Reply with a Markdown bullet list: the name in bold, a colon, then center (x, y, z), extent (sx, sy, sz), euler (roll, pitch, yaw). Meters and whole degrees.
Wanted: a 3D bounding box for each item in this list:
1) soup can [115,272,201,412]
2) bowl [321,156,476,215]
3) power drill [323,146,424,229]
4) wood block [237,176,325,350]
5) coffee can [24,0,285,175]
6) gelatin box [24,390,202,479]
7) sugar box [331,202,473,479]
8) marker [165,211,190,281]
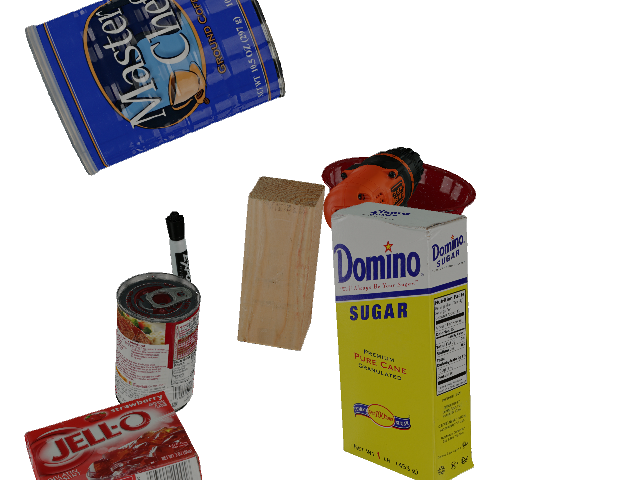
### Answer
- **soup can**: center (-0.136, 0.087, 0.889), extent (0.068, 0.102, 0.068), euler (6, 31, -4)
- **bowl**: center (0.079, -0.036, 1.117), extent (0.162, 0.055, 0.162), euler (6, 22, -2)
- **power drill**: center (0.056, 0.019, 0.932), extent (0.057, 0.188, 0.184), euler (-1, 16, 23)
- **wood block**: center (-0.053, 0.030, 1.423), extent (0.090, 0.206, 0.090), euler (8, 23, 5)
- **coffee can**: center (-0.107, -0.116, 0.701), extent (0.140, 0.103, 0.103), euler (-23, 3, -7)
- **gelatin box**: center (-0.122, 0.128, 0.625), extent (0.089, 0.030, 0.073), euler (-14, 27, -18)
- **sugar box**: center (0.054, 0.067, 0.718), extent (0.048, 0.176, 0.094), euler (-17, 18, -39)
- **marker**: center (-0.147, 0.026, 1.117), extent (0.020, 0.121, 0.020), euler (-2, 27, 1)
